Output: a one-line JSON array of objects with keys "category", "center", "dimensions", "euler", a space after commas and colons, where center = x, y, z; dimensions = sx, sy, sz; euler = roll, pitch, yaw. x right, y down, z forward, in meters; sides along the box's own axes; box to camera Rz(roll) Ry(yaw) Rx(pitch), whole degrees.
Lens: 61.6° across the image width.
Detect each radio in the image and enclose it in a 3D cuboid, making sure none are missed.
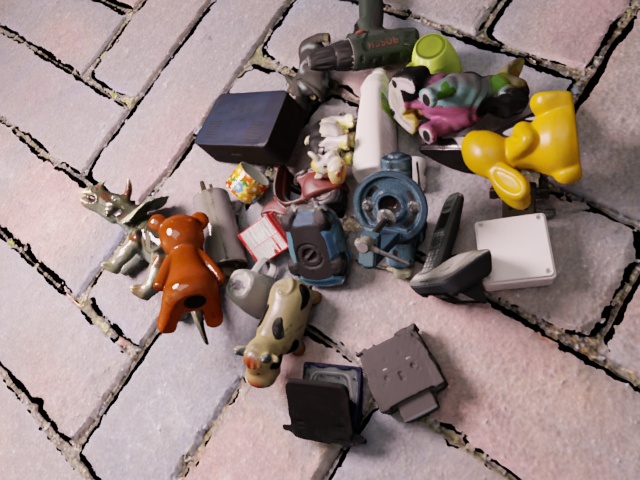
[{"category": "radio", "center": [-0.141, -0.227, 1.085], "dimensions": [0.230, 0.073, 0.131], "euler": [11, 72, 40]}]

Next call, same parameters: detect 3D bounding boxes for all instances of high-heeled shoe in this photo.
[{"category": "high-heeled shoe", "center": [0.308, -0.191, 0.935], "dimensions": [0.249, 0.086, 0.145], "euler": [13, 72, 20]}]

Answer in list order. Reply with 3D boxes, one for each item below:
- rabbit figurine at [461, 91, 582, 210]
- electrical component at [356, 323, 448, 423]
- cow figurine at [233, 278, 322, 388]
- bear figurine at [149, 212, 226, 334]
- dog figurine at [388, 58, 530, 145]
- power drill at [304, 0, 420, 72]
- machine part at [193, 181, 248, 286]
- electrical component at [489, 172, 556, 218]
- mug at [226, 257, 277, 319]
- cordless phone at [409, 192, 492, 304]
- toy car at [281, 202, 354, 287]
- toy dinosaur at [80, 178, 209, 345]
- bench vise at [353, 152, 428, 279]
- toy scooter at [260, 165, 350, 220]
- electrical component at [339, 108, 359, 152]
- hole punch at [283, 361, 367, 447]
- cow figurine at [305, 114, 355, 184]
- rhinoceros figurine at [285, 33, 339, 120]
[{"category": "rabbit figurine", "center": [0.308, -0.130, 0.831], "dimensions": [0.173, 0.122, 0.162], "euler": [-1, 82, 23]}, {"category": "electrical component", "center": [0.135, 0.217, 0.856], "dimensions": [0.115, 0.058, 0.134], "euler": [-32, 62, 9]}, {"category": "cow figurine", "center": [-0.073, 0.157, 0.916], "dimensions": [0.086, 0.127, 0.195], "euler": [12, 73, 27]}, {"category": "bear figurine", "center": [-0.241, 0.048, 0.954], "dimensions": [0.120, 0.131, 0.196], "euler": [-7, 46, -22]}, {"category": "dog figurine", "center": [0.253, -0.257, 0.944], "dimensions": [0.219, 0.108, 0.192], "euler": [-21, 39, -15]}, {"category": "power drill", "center": [0.074, -0.431, 1.069], "dimensions": [0.232, 0.086, 0.207], "euler": [-5, 65, -7]}, {"category": "machine part", "center": [-0.197, -0.015, 1.056], "dimensions": [0.079, 0.079, 0.243], "euler": [-25, 64, 10]}, {"category": "electrical component", "center": [0.334, -0.073, 0.889], "dimensions": [0.102, 0.078, 0.045], "euler": [-4, 30, 24]}, {"category": "mug", "center": [-0.116, 0.083, 0.971], "dimensions": [0.081, 0.107, 0.109], "euler": [27, 83, 25]}, {"category": "cordless phone", "center": [0.219, 0.006, 0.854], "dimensions": [0.089, 0.146, 0.184], "euler": [18, 79, -11]}, {"category": "toy car", "center": [-0.002, -0.003, 0.960], "dimensions": [0.109, 0.161, 0.103], "euler": [-5, 24, 24]}, {"category": "toy dinosaur", "center": [-0.306, 0.025, 1.065], "dimensions": [0.405, 0.131, 0.192], "euler": [32, 85, 21]}, {"category": "bench vise", "center": [0.106, -0.015, 0.848], "dimensions": [0.129, 0.240, 0.223], "euler": [15, 118, 18]}, {"category": "toy scooter", "center": [-0.036, -0.099, 1.031], "dimensions": [0.184, 0.075, 0.135], "euler": [-19, 64, 18]}, {"category": "electrical component", "center": [0.068, -0.217, 1.064], "dimensions": [0.063, 0.021, 0.094], "euler": [-15, 65, 14]}, {"category": "hole punch", "center": [0.012, 0.262, 0.877], "dimensions": [0.142, 0.092, 0.115], "euler": [1, 106, 18]}, {"category": "cow figurine", "center": [0.013, -0.164, 0.979], "dimensions": [0.098, 0.068, 0.167], "euler": [1, 42, 12]}, {"category": "rhinoceros figurine", "center": [-0.021, -0.341, 1.116], "dimensions": [0.112, 0.073, 0.190], "euler": [1, 71, 19]}]
